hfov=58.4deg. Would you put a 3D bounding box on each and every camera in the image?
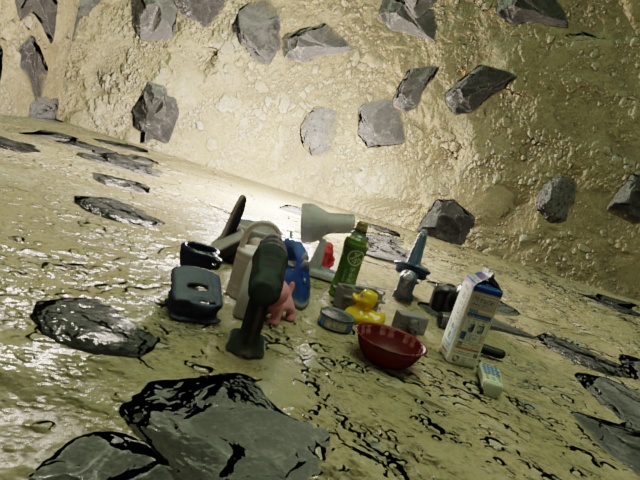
[{"bbox_3d":[0.423,0.188,1.756,0.143,0.101,0.137,17,11,-2],"label":"camera"}]

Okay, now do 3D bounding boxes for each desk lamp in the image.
[{"bbox_3d":[0.016,0.006,1.741,0.203,0.213,0.118,17,11,0],"label":"desk lamp"}]

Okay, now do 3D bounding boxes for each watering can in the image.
[{"bbox_3d":[-0.154,0.043,1.359,0.101,0.194,0.172,10,13,-32],"label":"watering can"}]

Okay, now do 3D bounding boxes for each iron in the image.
[{"bbox_3d":[-0.065,0.070,1.493,0.119,0.141,0.257,12,12,-22],"label":"iron"}]

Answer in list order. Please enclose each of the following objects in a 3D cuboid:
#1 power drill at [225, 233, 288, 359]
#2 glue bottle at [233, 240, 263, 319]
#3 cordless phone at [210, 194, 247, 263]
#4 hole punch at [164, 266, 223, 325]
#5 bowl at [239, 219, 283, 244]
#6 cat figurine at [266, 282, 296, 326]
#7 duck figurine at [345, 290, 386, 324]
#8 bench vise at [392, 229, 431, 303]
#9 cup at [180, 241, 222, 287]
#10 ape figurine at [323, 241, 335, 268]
[{"bbox_3d":[-0.113,0.105,1.078,0.076,0.208,0.229,15,11,-8],"label":"power drill"},{"bbox_3d":[-0.145,0.082,1.235,0.037,0.173,0.078,16,11,-3],"label":"glue bottle"},{"bbox_3d":[-0.247,-0.036,1.626,0.094,0.185,0.147,13,12,-18],"label":"cordless phone"},{"bbox_3d":[-0.249,0.110,1.153,0.109,0.091,0.100,11,12,-26],"label":"hole punch"},{"bbox_3d":[-0.208,-0.011,1.850,0.167,0.075,0.167,16,11,-3],"label":"bowl"},{"bbox_3d":[-0.091,0.122,1.260,0.067,0.118,0.128,22,12,24],"label":"cat figurine"},{"bbox_3d":[0.119,0.169,1.433,0.104,0.086,0.078,19,11,11],"label":"duck figurine"},{"bbox_3d":[0.303,0.080,1.792,0.121,0.220,0.207,15,11,-8],"label":"bench vise"},{"bbox_3d":[-0.277,0.064,1.326,0.117,0.095,0.092,24,13,31],"label":"cup"},{"bbox_3d":[0.017,0.049,1.850,0.078,0.092,0.076,12,12,-25],"label":"ape figurine"}]
